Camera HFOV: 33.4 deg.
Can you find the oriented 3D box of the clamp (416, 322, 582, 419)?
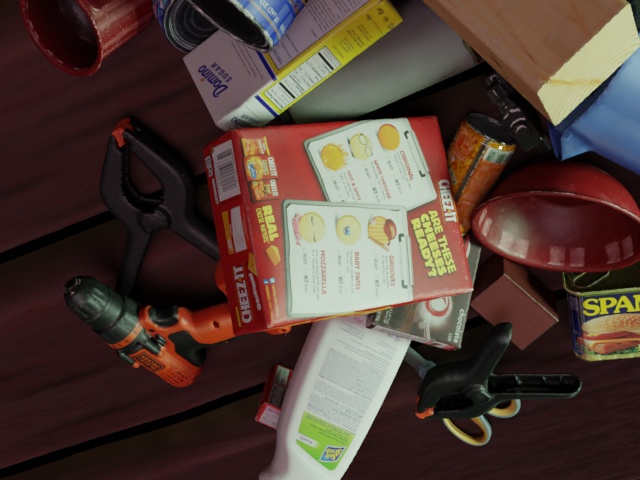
[{"bbox_3d":[0.170,0.145,1.064,0.120,0.039,0.172,35,138,-16],"label":"clamp"}]

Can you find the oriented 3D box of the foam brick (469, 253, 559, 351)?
[{"bbox_3d":[0.187,0.058,1.041,0.078,0.053,0.051,41,116,-13],"label":"foam brick"}]

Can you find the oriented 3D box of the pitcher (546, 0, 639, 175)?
[{"bbox_3d":[0.328,-0.104,0.897,0.242,0.145,0.149,28,142,-11],"label":"pitcher"}]

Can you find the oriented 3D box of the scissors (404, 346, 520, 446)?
[{"bbox_3d":[0.133,0.135,1.110,0.096,0.016,0.201,-26,112,24],"label":"scissors"}]

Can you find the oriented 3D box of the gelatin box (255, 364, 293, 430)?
[{"bbox_3d":[-0.019,0.177,1.125,0.089,0.073,0.030,24,119,-5],"label":"gelatin box"}]

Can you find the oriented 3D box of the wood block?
[{"bbox_3d":[0.134,-0.196,0.814,0.090,0.090,0.206,-44,68,8],"label":"wood block"}]

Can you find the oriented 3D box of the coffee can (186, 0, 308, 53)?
[{"bbox_3d":[-0.039,-0.236,0.852,0.102,0.103,0.140,37,84,-12],"label":"coffee can"}]

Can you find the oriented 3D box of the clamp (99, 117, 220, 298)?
[{"bbox_3d":[-0.150,-0.024,1.058,0.164,0.036,0.210,-5,121,10],"label":"clamp"}]

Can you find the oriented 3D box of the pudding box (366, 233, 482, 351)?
[{"bbox_3d":[0.098,0.040,1.014,0.090,0.039,0.113,16,79,-8],"label":"pudding box"}]

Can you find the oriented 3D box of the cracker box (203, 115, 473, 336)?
[{"bbox_3d":[0.016,-0.016,0.918,0.072,0.213,0.164,-18,82,57],"label":"cracker box"}]

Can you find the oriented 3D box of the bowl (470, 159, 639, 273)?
[{"bbox_3d":[0.219,-0.027,0.964,0.162,0.055,0.162,11,157,5],"label":"bowl"}]

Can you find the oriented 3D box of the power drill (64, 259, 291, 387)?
[{"bbox_3d":[-0.135,0.068,1.061,0.188,0.057,0.184,-22,135,28],"label":"power drill"}]

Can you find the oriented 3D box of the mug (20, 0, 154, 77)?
[{"bbox_3d":[-0.192,-0.205,0.921,0.093,0.081,0.117,52,141,-11],"label":"mug"}]

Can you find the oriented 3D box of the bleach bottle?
[{"bbox_3d":[0.002,0.167,1.057,0.102,0.068,0.251,27,90,-6],"label":"bleach bottle"}]

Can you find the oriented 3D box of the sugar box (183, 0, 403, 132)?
[{"bbox_3d":[-0.026,-0.170,0.909,0.176,0.093,0.048,-37,144,13],"label":"sugar box"}]

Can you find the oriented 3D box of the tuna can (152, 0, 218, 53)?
[{"bbox_3d":[-0.101,-0.204,0.931,0.086,0.034,0.086,-16,142,-13],"label":"tuna can"}]

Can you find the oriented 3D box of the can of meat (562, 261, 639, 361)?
[{"bbox_3d":[0.289,0.066,1.029,0.102,0.057,0.084,-6,120,13],"label":"can of meat"}]
